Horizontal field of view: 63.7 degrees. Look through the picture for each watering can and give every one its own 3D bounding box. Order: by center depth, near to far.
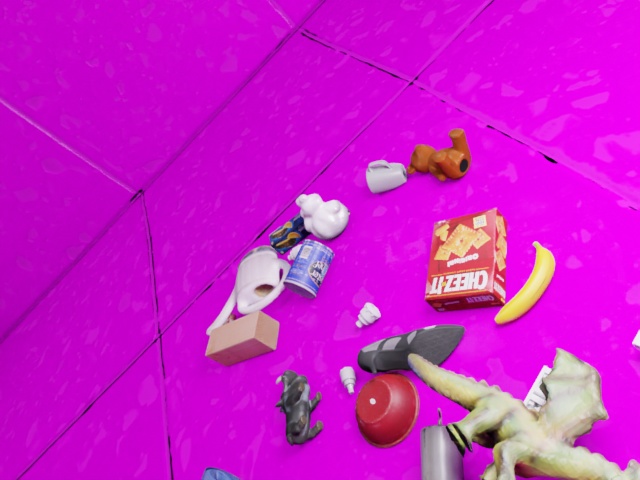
[{"bbox_3d":[-0.231,0.152,1.636,0.344,0.102,0.230,-32,37,19],"label":"watering can"}]

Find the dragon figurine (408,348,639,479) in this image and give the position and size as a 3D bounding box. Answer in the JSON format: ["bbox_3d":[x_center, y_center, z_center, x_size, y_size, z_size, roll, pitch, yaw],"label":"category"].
[{"bbox_3d":[0.321,0.264,0.809,0.243,0.120,0.418,-30,38,-2],"label":"dragon figurine"}]

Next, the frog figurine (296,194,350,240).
[{"bbox_3d":[0.005,-0.078,1.555,0.136,0.157,0.126,-26,42,30],"label":"frog figurine"}]
